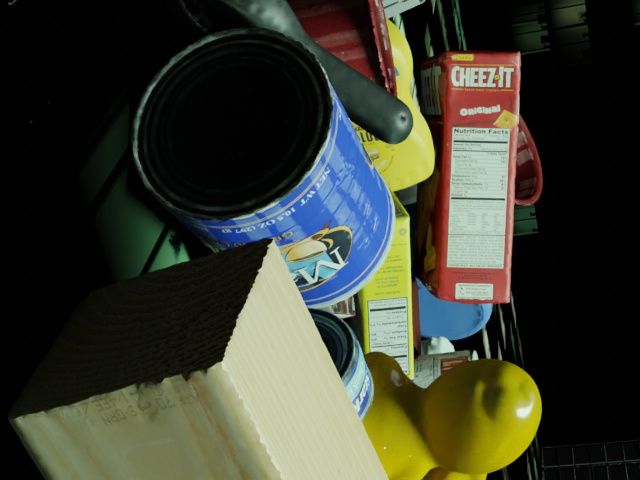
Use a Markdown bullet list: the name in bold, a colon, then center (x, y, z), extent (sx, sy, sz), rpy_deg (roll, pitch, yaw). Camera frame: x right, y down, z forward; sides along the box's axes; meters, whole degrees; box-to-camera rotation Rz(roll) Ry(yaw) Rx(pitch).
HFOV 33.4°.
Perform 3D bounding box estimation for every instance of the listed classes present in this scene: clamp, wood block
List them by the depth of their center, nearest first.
- **wood block**: center (-0.026, 0.116, 0.436), extent (0.090, 0.090, 0.206), rpy_deg (-73, 143, -60)
- **clamp**: center (-0.036, -0.108, 0.603), extent (0.171, 0.120, 0.039), rpy_deg (41, 65, -29)

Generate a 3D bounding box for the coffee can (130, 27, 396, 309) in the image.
- **coffee can**: center (-0.024, -0.032, 0.565), extent (0.140, 0.103, 0.103), rpy_deg (53, 33, -63)

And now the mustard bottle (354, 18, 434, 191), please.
- **mustard bottle**: center (0.028, -0.123, 0.842), extent (0.058, 0.096, 0.191), rpy_deg (-81, 159, -46)

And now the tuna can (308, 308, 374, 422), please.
- **tuna can**: center (-0.016, 0.077, 0.577), extent (0.086, 0.086, 0.033), rpy_deg (-81, 156, -50)

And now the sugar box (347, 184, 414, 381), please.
- **sugar box**: center (0.046, 0.052, 0.840), extent (0.093, 0.048, 0.176), rpy_deg (-109, -168, -69)

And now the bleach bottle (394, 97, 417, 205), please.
- **bleach bottle**: center (0.049, -0.142, 1.019), extent (0.250, 0.068, 0.102), rpy_deg (60, 25, -53)

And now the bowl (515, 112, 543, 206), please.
- **bowl**: center (0.168, -0.099, 1.135), extent (0.161, 0.055, 0.162), rpy_deg (29, 45, -35)

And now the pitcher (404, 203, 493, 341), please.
- **pitcher**: center (0.137, -0.018, 1.188), extent (0.145, 0.149, 0.242), rpy_deg (-49, -158, 43)

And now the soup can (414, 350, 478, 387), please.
- **soup can**: center (0.092, 0.136, 0.952), extent (0.068, 0.102, 0.068), rpy_deg (-8, 90, -76)

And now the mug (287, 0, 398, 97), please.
- **mug**: center (0.000, -0.135, 0.697), extent (0.093, 0.081, 0.117), rpy_deg (-86, 163, -53)

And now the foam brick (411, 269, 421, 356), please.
- **foam brick**: center (0.063, 0.068, 0.980), extent (0.053, 0.051, 0.078), rpy_deg (60, 26, -59)

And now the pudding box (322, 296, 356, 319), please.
- **pudding box**: center (-0.005, 0.001, 0.761), extent (0.090, 0.039, 0.113), rpy_deg (19, 65, -76)

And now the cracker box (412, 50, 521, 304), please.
- **cracker box**: center (0.127, -0.060, 0.965), extent (0.164, 0.072, 0.214), rpy_deg (-108, -162, -83)
